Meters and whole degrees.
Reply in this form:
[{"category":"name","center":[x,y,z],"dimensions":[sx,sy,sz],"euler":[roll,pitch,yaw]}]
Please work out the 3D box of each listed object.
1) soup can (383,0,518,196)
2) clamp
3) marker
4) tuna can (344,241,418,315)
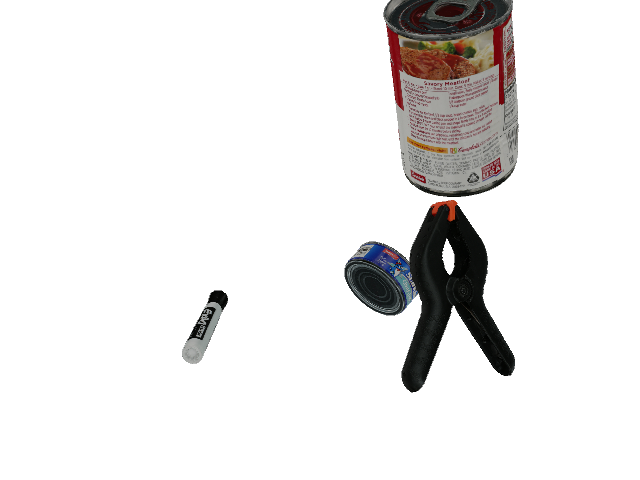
[{"category":"soup can","center":[0.074,-0.084,0.592],"dimensions":[0.068,0.102,0.068],"euler":[-7,37,5]},{"category":"clamp","center":[0.110,0.053,0.954],"dimensions":[0.120,0.171,0.039],"euler":[-15,1,-36]},{"category":"marker","center":[-0.106,0.078,0.998],"dimensions":[0.020,0.020,0.121],"euler":[0,22,8]},{"category":"tuna can","center":[0.070,0.044,1.219],"dimensions":[0.086,0.086,0.033],"euler":[0,39,49]}]
